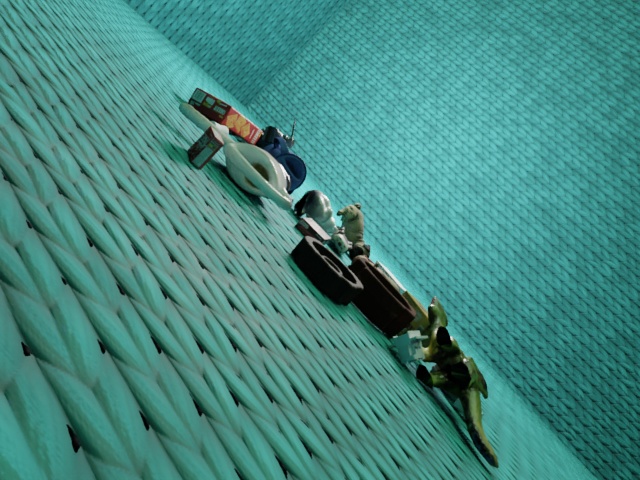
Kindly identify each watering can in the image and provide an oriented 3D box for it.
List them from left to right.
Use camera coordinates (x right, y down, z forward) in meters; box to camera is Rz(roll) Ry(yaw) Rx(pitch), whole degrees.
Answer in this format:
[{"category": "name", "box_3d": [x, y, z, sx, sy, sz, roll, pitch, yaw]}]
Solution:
[{"category": "watering can", "box_3d": [-0.187, -0.199, 1.264, 0.349, 0.104, 0.224, 45, 6, 5]}]

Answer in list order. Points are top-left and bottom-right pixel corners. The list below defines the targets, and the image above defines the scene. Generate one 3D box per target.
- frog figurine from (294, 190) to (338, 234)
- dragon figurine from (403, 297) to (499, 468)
[{"category": "frog figurine", "box_3d": [0.005, -0.083, 1.649, 0.158, 0.123, 0.137, 30, -8, -21]}, {"category": "dragon figurine", "box_3d": [0.327, 0.304, 1.167, 0.241, 0.120, 0.419, 22, 36, -45]}]
